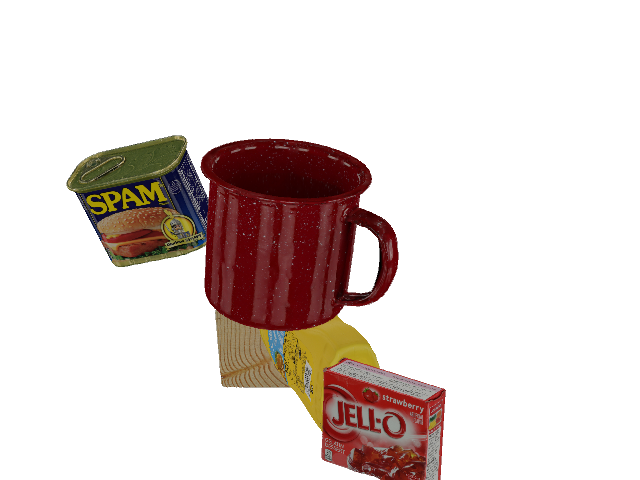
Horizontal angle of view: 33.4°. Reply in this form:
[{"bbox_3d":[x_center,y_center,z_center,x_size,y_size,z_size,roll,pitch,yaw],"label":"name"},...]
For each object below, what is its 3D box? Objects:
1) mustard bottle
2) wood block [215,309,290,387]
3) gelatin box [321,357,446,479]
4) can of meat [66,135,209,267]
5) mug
[{"bbox_3d":[-0.012,0.095,0.977,0.058,0.096,0.192,-9,26,-22],"label":"mustard bottle"},{"bbox_3d":[-0.049,0.070,1.145,0.091,0.090,0.206,-1,21,5],"label":"wood block"},{"bbox_3d":[0.043,0.131,0.755,0.089,0.073,0.030,14,21,33],"label":"gelatin box"},{"bbox_3d":[-0.144,-0.031,0.881,0.102,0.084,0.057,-10,33,18],"label":"can of meat"},{"bbox_3d":[-0.011,0.000,0.587,0.117,0.081,0.093,17,26,22],"label":"mug"}]
